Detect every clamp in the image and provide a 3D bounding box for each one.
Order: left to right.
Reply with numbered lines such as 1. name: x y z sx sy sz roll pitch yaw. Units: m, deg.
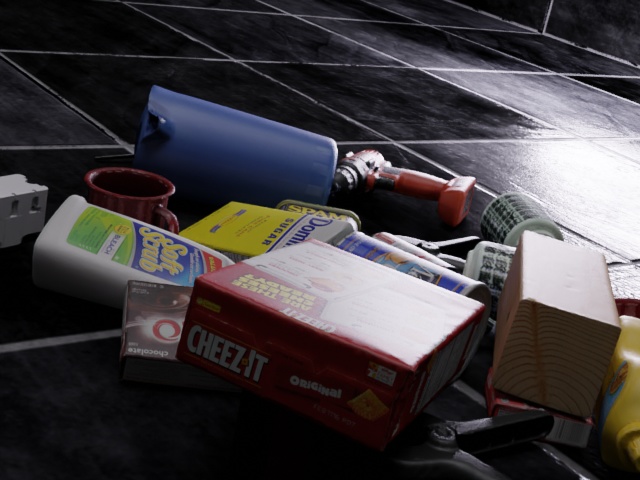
1. clamp: 0.132 0.026 1.234 0.171 0.039 0.120 -1 18 -17
2. clamp: 0.099 0.171 0.833 0.210 0.036 0.164 8 21 -5

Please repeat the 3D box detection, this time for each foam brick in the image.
1. foam brick: -0.029 0.141 0.787 0.051 0.078 0.053 -2 23 -32

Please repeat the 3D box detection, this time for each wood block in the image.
1. wood block: 0.218 0.071 0.999 0.090 0.091 0.206 17 19 6

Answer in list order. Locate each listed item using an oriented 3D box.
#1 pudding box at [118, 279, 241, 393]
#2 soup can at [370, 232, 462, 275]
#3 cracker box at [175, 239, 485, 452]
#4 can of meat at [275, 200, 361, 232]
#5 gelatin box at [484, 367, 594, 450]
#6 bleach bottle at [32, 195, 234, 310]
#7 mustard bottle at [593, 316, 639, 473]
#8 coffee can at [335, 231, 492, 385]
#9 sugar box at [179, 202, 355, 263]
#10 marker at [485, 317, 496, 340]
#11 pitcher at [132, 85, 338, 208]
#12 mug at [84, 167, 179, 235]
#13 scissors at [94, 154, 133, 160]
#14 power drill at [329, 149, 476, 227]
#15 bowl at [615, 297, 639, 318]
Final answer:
1. pudding box: -0.113 0.083 0.914 0.113 0.039 0.090 6 40 -12
2. soup can: 0.092 0.040 1.131 0.068 0.068 0.102 -9 28 -44
3. cracker box: 0.016 0.069 0.797 0.164 0.072 0.213 21 15 17
4. can of meat: -0.008 0.001 1.197 0.102 0.057 0.084 11 23 0
5. gelatin box: 0.194 0.149 0.955 0.089 0.030 0.073 13 20 1
6. bleach bottle: -0.139 0.034 1.019 0.251 0.068 0.102 15 36 5
7. mustard bottle: 0.268 0.143 0.915 0.058 0.096 0.191 16 21 5
8. coffee can: 0.076 0.063 1.012 0.140 0.103 0.102 23 23 29
9. sugar box: -0.056 0.006 1.089 0.177 0.048 0.093 8 32 42
10. marker: 0.156 0.079 1.075 0.121 0.020 0.020 32 17 -13
11. pitcher: -0.108 -0.097 1.322 0.242 0.145 0.149 13 32 -7
12. mug: -0.193 -0.019 1.108 0.117 0.081 0.093 22 23 26
13. scissors: -0.191 -0.118 1.426 0.201 0.016 0.096 -8 3 -43
14. power drill: 0.108 -0.072 1.451 0.188 0.057 0.184 18 21 15
15. bowl: 0.347 0.117 1.086 0.162 0.055 0.162 10 20 -4
